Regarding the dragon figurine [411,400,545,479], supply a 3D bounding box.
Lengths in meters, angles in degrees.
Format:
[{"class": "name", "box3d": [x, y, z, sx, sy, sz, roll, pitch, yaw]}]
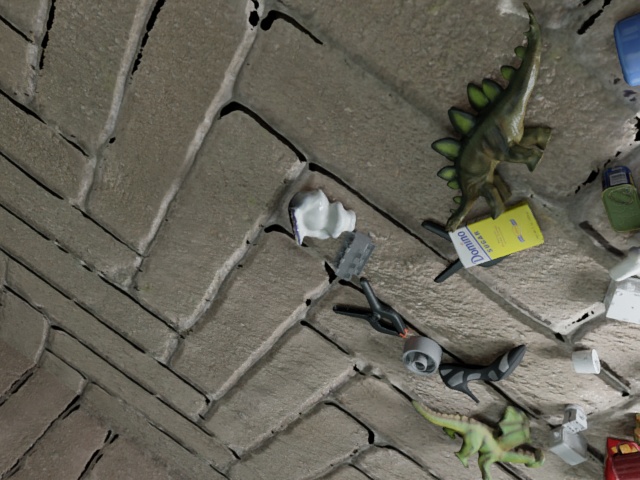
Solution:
[{"class": "dragon figurine", "box3d": [0.484, 0.546, 1.485, 0.408, 0.124, 0.240, 42, 113, -10]}]

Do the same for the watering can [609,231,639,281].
[{"class": "watering can", "box3d": [0.622, 0.009, 0.901, 0.222, 0.346, 0.105, -32, 70, 18]}]

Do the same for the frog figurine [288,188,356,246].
[{"class": "frog figurine", "box3d": [0.004, -0.064, 1.278, 0.160, 0.124, 0.135, -14, 113, -8]}]
